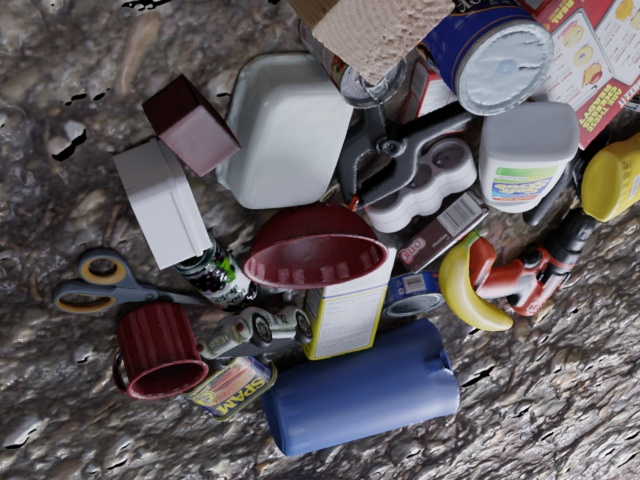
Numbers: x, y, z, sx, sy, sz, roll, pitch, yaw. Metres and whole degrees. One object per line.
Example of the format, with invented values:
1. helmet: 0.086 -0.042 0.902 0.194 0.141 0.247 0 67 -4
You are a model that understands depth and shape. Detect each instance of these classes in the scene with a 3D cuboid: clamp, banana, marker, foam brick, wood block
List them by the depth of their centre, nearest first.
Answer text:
1. wood block: 0.006 -0.231 0.856 0.091 0.206 0.090 -44 139 14
2. foam brick: -0.123 -0.108 1.023 0.051 0.053 0.078 -37 140 5
3. clamp: 0.084 -0.110 1.133 0.164 0.036 0.210 14 131 -8
4. marker: 0.350 -0.173 1.284 0.120 0.020 0.020 6 128 -37
5. banana: 0.188 0.066 1.322 0.070 0.037 0.197 -18 138 10
6. clamp: 0.308 -0.091 1.322 0.120 0.039 0.171 -29 138 -30

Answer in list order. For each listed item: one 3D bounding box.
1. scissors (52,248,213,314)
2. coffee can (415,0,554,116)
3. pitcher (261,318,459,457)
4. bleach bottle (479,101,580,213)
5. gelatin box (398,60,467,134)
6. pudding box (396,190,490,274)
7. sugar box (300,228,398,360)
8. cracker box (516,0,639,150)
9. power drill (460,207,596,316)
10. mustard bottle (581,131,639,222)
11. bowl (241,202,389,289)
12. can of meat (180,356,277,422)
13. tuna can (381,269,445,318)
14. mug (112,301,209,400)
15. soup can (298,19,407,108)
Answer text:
1. scissors: -0.191 0.045 1.168 0.201 0.016 0.096 -3 134 -30
2. coffee can: 0.143 -0.202 1.026 0.102 0.140 0.103 -18 139 -16
3. pitcher: 0.049 0.201 1.409 0.242 0.145 0.149 -16 126 -13
4. bleach bottle: 0.233 -0.081 1.217 0.102 0.068 0.250 -1 165 8
5. gelatin box: 0.131 -0.155 1.154 0.073 0.030 0.089 -11 138 -25
6. pudding box: 0.148 -0.010 1.279 0.113 0.039 0.090 -40 175 13
7. sugar box: 0.032 0.067 1.311 0.093 0.048 0.176 -10 132 -24
8. cracker box: 0.274 -0.215 1.144 0.164 0.072 0.213 -48 138 11
9. power drill: 0.260 0.029 1.407 0.187 0.057 0.185 1 130 -33
10. mustard bottle: 0.410 -0.097 1.348 0.191 0.058 0.096 -25 134 -35
11. bowl: -0.008 0.001 1.164 0.162 0.055 0.162 -6 159 -2
12. can of meat: -0.117 0.165 1.309 0.102 0.057 0.083 -37 138 7
13. tuna can: 0.116 0.068 1.349 0.086 0.034 0.086 -12 159 -5
14. mug: -0.189 0.128 1.196 0.117 0.081 0.093 -35 150 26
15. soup can: 0.029 -0.180 1.005 0.068 0.102 0.068 -18 138 -17
